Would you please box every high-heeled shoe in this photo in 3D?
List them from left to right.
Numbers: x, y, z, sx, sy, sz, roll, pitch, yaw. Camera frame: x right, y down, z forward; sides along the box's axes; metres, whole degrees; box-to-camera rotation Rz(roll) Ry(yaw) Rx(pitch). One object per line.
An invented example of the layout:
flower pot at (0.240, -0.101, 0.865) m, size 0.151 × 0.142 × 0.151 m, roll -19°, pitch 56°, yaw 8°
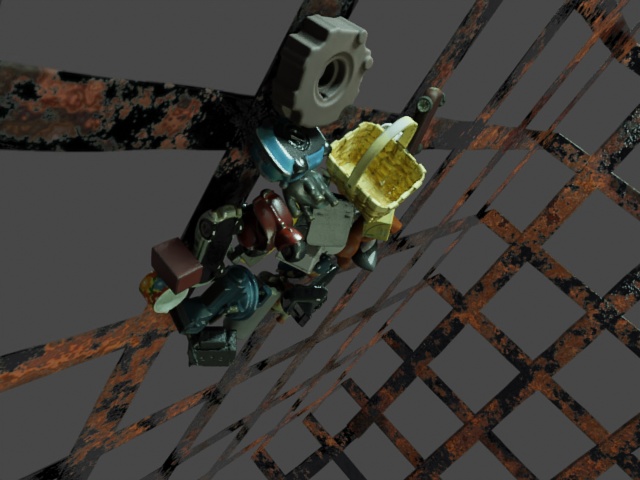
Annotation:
high-heeled shoe at (0.170, -0.001, 1.542) m, size 0.249 × 0.145 × 0.086 m, roll -26°, pitch 153°, yaw -38°

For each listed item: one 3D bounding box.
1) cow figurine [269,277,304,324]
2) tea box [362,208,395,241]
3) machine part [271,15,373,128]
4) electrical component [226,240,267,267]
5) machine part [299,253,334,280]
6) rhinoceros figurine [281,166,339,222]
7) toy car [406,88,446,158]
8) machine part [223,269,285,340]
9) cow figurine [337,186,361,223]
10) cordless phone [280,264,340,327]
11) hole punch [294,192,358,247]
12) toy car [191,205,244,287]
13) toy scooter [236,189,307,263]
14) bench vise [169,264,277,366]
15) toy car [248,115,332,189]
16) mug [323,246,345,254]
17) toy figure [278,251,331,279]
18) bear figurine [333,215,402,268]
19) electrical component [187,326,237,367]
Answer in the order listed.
cow figurine at (-0.083, 0.158, 1.455) m, size 0.127 × 0.085 × 0.195 m, roll -52°, pitch 162°, yaw 14°
tea box at (0.152, -0.095, 1.316) m, size 0.098 × 0.068 × 0.169 m, roll 91°, pitch 13°, yaw -65°
machine part at (0.005, -0.255, 0.829) m, size 0.179 × 0.056 × 0.179 m, roll -38°, pitch 151°, yaw -25°
electrical component at (-0.143, 0.011, 1.097) m, size 0.102 × 0.045 × 0.078 m, roll -42°, pitch 152°, yaw -1°
machine part at (-0.007, 0.053, 1.465) m, size 0.139 × 0.039 × 0.084 m, roll -38°, pitch 153°, yaw -12°
rhinoceros figurine at (-0.023, -0.098, 1.037) m, size 0.073 × 0.112 × 0.190 m, roll -35°, pitch 174°, yaw 17°
toy car at (0.231, -0.268, 1.273) m, size 0.089 × 0.053 × 0.202 m, roll -39°, pitch 158°, yaw -46°
machine part at (-0.162, 0.160, 1.317) m, size 0.243 × 0.079 × 0.079 m, roll -52°, pitch 159°, yaw 17°
cow figurine at (0.080, -0.104, 1.281) m, size 0.098 × 0.068 × 0.167 m, roll -44°, pitch 164°, yaw -19°
cordless phone at (-0.005, 0.115, 1.322) m, size 0.184 × 0.089 × 0.146 m, roll -42°, pitch 172°, yaw -24°
hole punch at (0.008, -0.054, 1.195) m, size 0.142 × 0.092 × 0.115 m, roll 7°, pitch 111°, yaw -29°
toy car at (-0.201, 0.012, 0.988) m, size 0.073 × 0.056 × 0.201 m, roll -14°, pitch 143°, yaw -44°
toy scooter at (-0.102, -0.032, 0.979) m, size 0.075 × 0.184 × 0.135 m, roll -34°, pitch 116°, yaw -32°
bench vise at (-0.192, 0.136, 1.156) m, size 0.240 × 0.129 × 0.223 m, roll -2°, pitch 134°, yaw -53°
toy car at (-0.060, -0.148, 0.901) m, size 0.103 × 0.109 × 0.161 m, roll -33°, pitch -177°, yaw 39°
mug at (-0.003, -0.004, 1.318) m, size 0.109 × 0.081 × 0.107 m, roll -41°, pitch 152°, yaw 20°
toy figure at (-0.032, 0.062, 1.296) m, size 0.057 × 0.155 × 0.064 m, roll 33°, pitch 60°, yaw -46°
bear figurine at (0.107, -0.019, 1.428) m, size 0.196 × 0.120 × 0.132 m, roll -46°, pitch 164°, yaw 8°
electrical component at (-0.255, 0.252, 1.272) m, size 0.115 × 0.058 × 0.134 m, roll 0°, pitch 146°, yaw -11°
